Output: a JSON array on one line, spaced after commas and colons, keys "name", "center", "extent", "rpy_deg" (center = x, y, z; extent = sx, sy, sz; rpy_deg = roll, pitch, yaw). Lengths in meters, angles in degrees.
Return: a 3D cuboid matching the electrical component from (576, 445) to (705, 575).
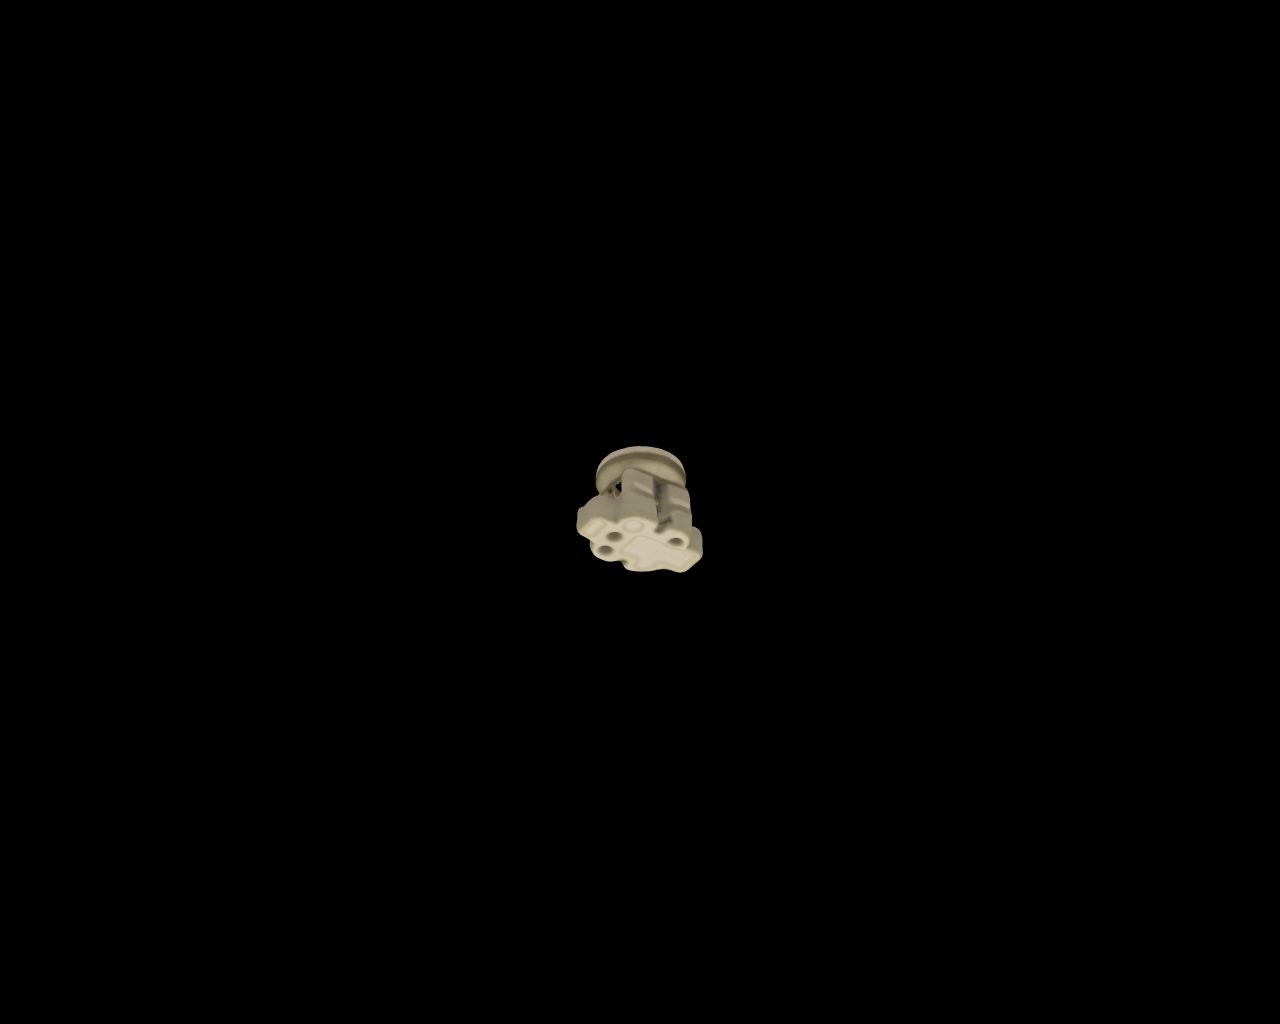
[{"name": "electrical component", "center": [0.001, -0.003, 0.650], "extent": [0.078, 0.057, 0.058], "rpy_deg": [21, -40, -26]}]
